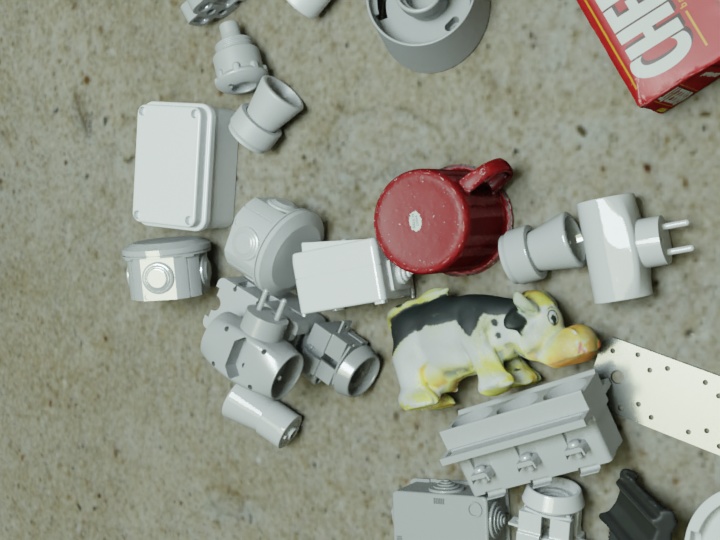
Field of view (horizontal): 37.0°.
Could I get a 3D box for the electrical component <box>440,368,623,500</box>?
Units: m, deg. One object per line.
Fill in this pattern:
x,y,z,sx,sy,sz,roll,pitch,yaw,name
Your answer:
0.133,0.128,0.825,0.121,0.079,0.063,-22,96,30,electrical component

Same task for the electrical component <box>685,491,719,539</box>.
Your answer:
0.290,0.198,0.751,0.108,0.060,0.108,2,94,39,electrical component

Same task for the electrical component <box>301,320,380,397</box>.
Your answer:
-0.016,0.077,0.921,0.055,0.048,0.066,33,108,30,electrical component

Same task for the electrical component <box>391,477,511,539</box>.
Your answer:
0.074,0.220,0.880,0.100,0.048,0.099,-2,90,28,electrical component

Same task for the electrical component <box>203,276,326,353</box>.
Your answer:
-0.082,0.046,0.948,0.089,0.056,0.050,30,106,24,electrical component

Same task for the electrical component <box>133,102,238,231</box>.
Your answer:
-0.160,-0.094,0.981,0.078,0.057,0.113,7,97,28,electrical component

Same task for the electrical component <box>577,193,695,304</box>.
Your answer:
0.206,-0.019,0.796,0.079,0.043,0.077,-11,88,28,electrical component

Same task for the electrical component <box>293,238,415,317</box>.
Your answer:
0.000,0.000,0.898,0.096,0.062,0.061,-11,88,28,electrical component

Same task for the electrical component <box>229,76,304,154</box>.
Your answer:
-0.083,-0.136,0.944,0.045,0.045,0.055,49,114,17,electrical component

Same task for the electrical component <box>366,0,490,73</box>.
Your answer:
0.054,-0.215,0.868,0.099,0.064,0.099,-2,83,18,electrical component

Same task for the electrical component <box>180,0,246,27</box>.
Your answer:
-0.133,-0.263,0.956,0.078,0.058,0.057,-33,80,26,electrical component

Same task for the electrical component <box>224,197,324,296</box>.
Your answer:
-0.073,-0.022,0.926,0.051,0.080,0.080,31,107,29,electrical component

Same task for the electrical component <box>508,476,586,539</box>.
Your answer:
0.150,0.194,0.839,0.066,0.048,0.055,9,105,28,electrical component

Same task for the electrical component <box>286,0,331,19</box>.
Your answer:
-0.033,-0.250,0.912,0.078,0.040,0.040,-46,73,23,electrical component

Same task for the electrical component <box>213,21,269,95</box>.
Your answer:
-0.110,-0.190,0.956,0.048,0.048,0.062,-21,76,28,electrical component

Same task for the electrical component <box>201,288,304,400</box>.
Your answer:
-0.083,0.055,0.891,0.077,0.043,0.079,29,106,24,electrical component

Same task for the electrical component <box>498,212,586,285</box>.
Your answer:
0.141,-0.016,0.831,0.055,0.045,0.045,-19,84,28,electrical component

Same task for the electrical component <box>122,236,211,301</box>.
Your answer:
-0.175,-0.002,0.983,0.080,0.080,0.051,0,99,28,electrical component

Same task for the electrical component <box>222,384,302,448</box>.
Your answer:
-0.085,0.130,0.965,0.065,0.044,0.044,32,107,18,electrical component
